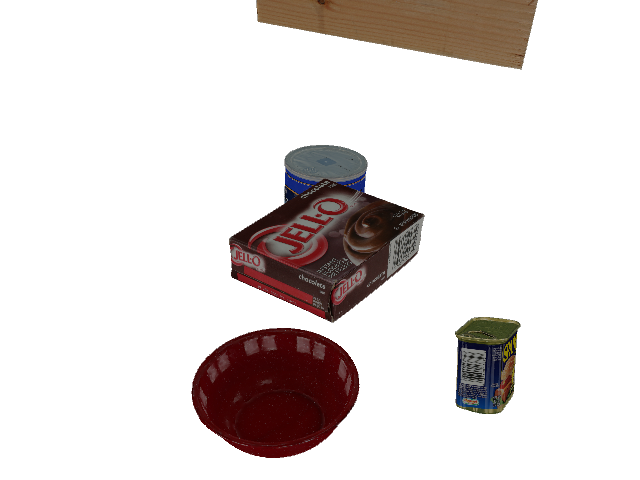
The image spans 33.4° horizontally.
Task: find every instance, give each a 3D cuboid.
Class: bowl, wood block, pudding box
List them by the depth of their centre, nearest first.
[{"bbox_3d":[0.005,0.004,0.746,0.090,0.039,0.113,23,36,30],"label":"pudding box"},{"bbox_3d":[0.061,-0.206,0.800,0.206,0.090,0.091,12,-31,7],"label":"wood block"},{"bbox_3d":[-0.041,0.158,1.036,0.162,0.055,0.162,-3,37,2],"label":"bowl"}]

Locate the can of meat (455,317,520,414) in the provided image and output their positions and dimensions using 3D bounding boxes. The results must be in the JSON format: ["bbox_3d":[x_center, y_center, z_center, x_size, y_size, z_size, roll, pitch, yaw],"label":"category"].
[{"bbox_3d":[0.183,0.136,1.173,0.057,0.084,0.102,5,10,21],"label":"can of meat"}]

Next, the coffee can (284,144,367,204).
[{"bbox_3d":[0.004,-0.037,1.346,0.103,0.140,0.103,2,27,-1],"label":"coffee can"}]
